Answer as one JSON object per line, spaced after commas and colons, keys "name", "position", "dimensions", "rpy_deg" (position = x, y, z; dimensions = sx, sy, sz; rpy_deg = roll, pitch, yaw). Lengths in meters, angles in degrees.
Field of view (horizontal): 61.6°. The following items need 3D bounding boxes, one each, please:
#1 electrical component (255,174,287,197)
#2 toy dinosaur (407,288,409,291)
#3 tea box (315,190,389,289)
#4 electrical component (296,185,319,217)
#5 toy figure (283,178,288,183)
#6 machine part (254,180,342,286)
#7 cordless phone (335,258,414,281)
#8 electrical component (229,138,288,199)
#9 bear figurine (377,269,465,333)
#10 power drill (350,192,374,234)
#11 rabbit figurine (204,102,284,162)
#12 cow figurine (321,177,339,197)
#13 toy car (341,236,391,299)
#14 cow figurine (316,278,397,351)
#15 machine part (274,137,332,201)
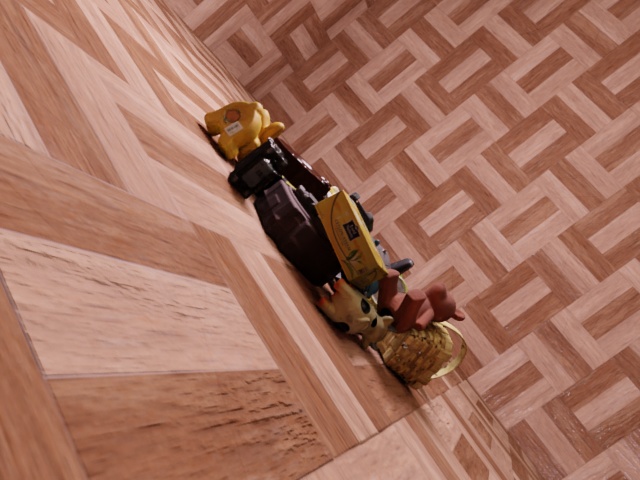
{"name": "electrical component", "position": [-0.127, -0.146, 1.251], "dimensions": [0.047, 0.075, 0.119], "rpy_deg": [45, 14, -46]}
{"name": "toy dinosaur", "position": [0.176, 0.117, 1.587], "dimensions": [0.472, 0.105, 0.198], "rpy_deg": [34, -7, 22]}
{"name": "tea box", "position": [0.062, 0.000, 1.038], "dimensions": [0.170, 0.068, 0.098], "rpy_deg": [68, 12, 22]}
{"name": "electrical component", "position": [-0.015, -0.071, 1.098], "dimensions": [0.094, 0.021, 0.063], "rpy_deg": [50, 7, -11]}
{"name": "toy figure", "position": [-0.068, -0.107, 1.410], "dimensions": [0.089, 0.082, 0.180], "rpy_deg": [46, 11, -47]}
{"name": "machine part", "position": [-0.037, -0.016, 1.122], "dimensions": [0.201, 0.087, 0.201], "rpy_deg": [49, 7, -34]}
{"name": "cordless phone", "position": [0.127, 0.076, 1.271], "dimensions": [0.146, 0.184, 0.088], "rpy_deg": [-88, 152, -81]}
{"name": "electrical component", "position": [-0.125, -0.146, 1.090], "dimensions": [0.058, 0.115, 0.134], "rpy_deg": [47, 6, -18]}
{"name": "bear figurine", "position": [0.218, 0.126, 1.125], "dimensions": [0.120, 0.196, 0.131], "rpy_deg": [44, -45, 45]}
{"name": "power drill", "position": [0.019, -0.053, 1.313], "dimensions": [0.207, 0.086, 0.232], "rpy_deg": [-20, 70, -40]}
{"name": "rabbit figurine", "position": [-0.171, -0.242, 1.252], "dimensions": [0.122, 0.162, 0.173], "rpy_deg": [42, -16, 28]}
{"name": "cow figurine", "position": [-0.009, -0.125, 1.515], "dimensions": [0.167, 0.068, 0.098], "rpy_deg": [30, 41, -44]}
{"name": "toy car", "position": [0.102, 0.058, 1.157], "dimensions": [0.109, 0.103, 0.161], "rpy_deg": [132, -43, -59]}
{"name": "cow figurine", "position": [0.077, 0.146, 1.029], "dimensions": [0.127, 0.085, 0.194], "rpy_deg": [47, 3, 18]}
{"name": "machine part", "position": [-0.051, -0.161, 1.232], "dimensions": [0.179, 0.056, 0.179], "rpy_deg": [43, 8, -8]}
